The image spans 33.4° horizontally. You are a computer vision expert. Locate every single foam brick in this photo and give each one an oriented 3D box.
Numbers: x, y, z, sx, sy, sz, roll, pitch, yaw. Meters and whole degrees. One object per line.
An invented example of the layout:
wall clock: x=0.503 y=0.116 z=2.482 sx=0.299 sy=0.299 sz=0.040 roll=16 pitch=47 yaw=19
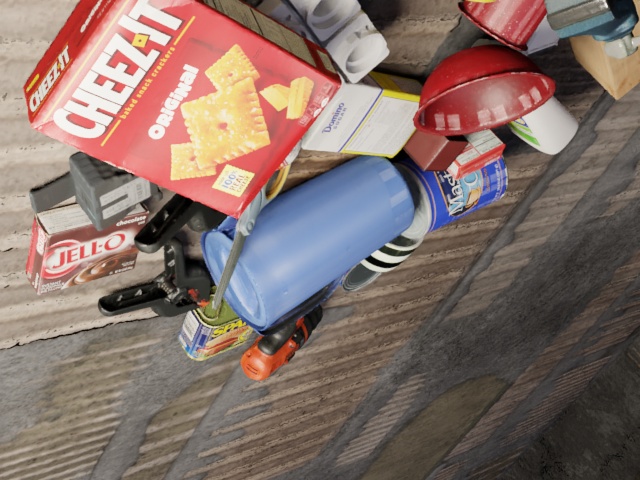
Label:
foam brick: x=0.131 y=-0.127 z=1.297 sx=0.052 sy=0.078 sz=0.051 roll=-5 pitch=138 yaw=-52

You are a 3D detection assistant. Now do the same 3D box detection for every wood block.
wood block: x=0.371 y=-0.274 z=1.351 sx=0.090 sy=0.091 sz=0.206 roll=-41 pitch=154 yaw=6

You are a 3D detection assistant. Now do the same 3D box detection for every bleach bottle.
bleach bottle: x=0.242 y=-0.190 z=1.335 sx=0.068 sy=0.103 sz=0.250 roll=-51 pitch=146 yaw=6

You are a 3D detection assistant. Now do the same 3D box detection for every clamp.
clamp: x=-0.125 y=-0.048 z=1.073 sx=0.210 sy=0.036 sz=0.164 roll=53 pitch=56 yaw=-74
clamp: x=-0.184 y=0.060 z=1.242 sx=0.120 sy=0.039 sz=0.171 roll=-34 pitch=155 yaw=2

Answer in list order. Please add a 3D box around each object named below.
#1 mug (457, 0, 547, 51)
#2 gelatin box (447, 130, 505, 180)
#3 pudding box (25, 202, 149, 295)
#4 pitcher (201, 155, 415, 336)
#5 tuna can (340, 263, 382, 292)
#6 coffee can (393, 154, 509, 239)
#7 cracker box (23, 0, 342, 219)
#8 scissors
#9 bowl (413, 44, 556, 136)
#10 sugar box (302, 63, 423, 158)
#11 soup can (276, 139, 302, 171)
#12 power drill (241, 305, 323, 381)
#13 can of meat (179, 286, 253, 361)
mug: x=0.199 y=-0.269 z=1.152 sx=0.117 sy=0.093 sz=0.082 roll=23 pitch=116 yaw=-22
gelatin box: x=0.177 y=-0.125 z=1.345 sx=0.073 sy=0.089 sz=0.030 roll=-27 pitch=152 yaw=-22
pudding box: x=-0.235 y=0.002 z=1.076 sx=0.113 sy=0.039 sz=0.090 roll=-18 pitch=148 yaw=-35
pitcher: x=-0.008 y=0.002 z=1.271 sx=0.242 sy=0.145 sz=0.149 roll=-30 pitch=178 yaw=-23
tuna can: x=0.058 y=0.033 z=1.521 sx=0.086 sy=0.034 sz=0.086 roll=-30 pitch=154 yaw=-17
coffee can: x=0.160 y=-0.073 z=1.394 sx=0.140 sy=0.103 sz=0.103 roll=-24 pitch=151 yaw=-28
cracker box: x=-0.112 y=-0.127 z=0.896 sx=0.213 sy=0.072 sz=0.164 roll=24 pitch=117 yaw=-36
scissors: x=-0.083 y=-0.033 z=1.136 sx=0.201 sy=0.016 sz=0.096 roll=-62 pitch=147 yaw=-25
bowl: x=0.177 y=-0.172 z=1.188 sx=0.162 sy=0.055 sz=0.162 roll=-11 pitch=165 yaw=-3
sugar box: x=0.047 y=-0.143 z=1.197 sx=0.175 sy=0.048 sz=0.093 roll=3 pitch=131 yaw=-51
soup can: x=-0.058 y=-0.115 z=1.066 sx=0.068 sy=0.068 sz=0.102 roll=-38 pitch=163 yaw=-1
power drill: x=-0.024 y=0.086 z=1.441 sx=0.184 sy=0.057 sz=0.188 roll=-44 pitch=162 yaw=-52
can of meat: x=-0.126 y=0.102 z=1.368 sx=0.101 sy=0.057 sz=0.084 roll=-19 pitch=151 yaw=-35
